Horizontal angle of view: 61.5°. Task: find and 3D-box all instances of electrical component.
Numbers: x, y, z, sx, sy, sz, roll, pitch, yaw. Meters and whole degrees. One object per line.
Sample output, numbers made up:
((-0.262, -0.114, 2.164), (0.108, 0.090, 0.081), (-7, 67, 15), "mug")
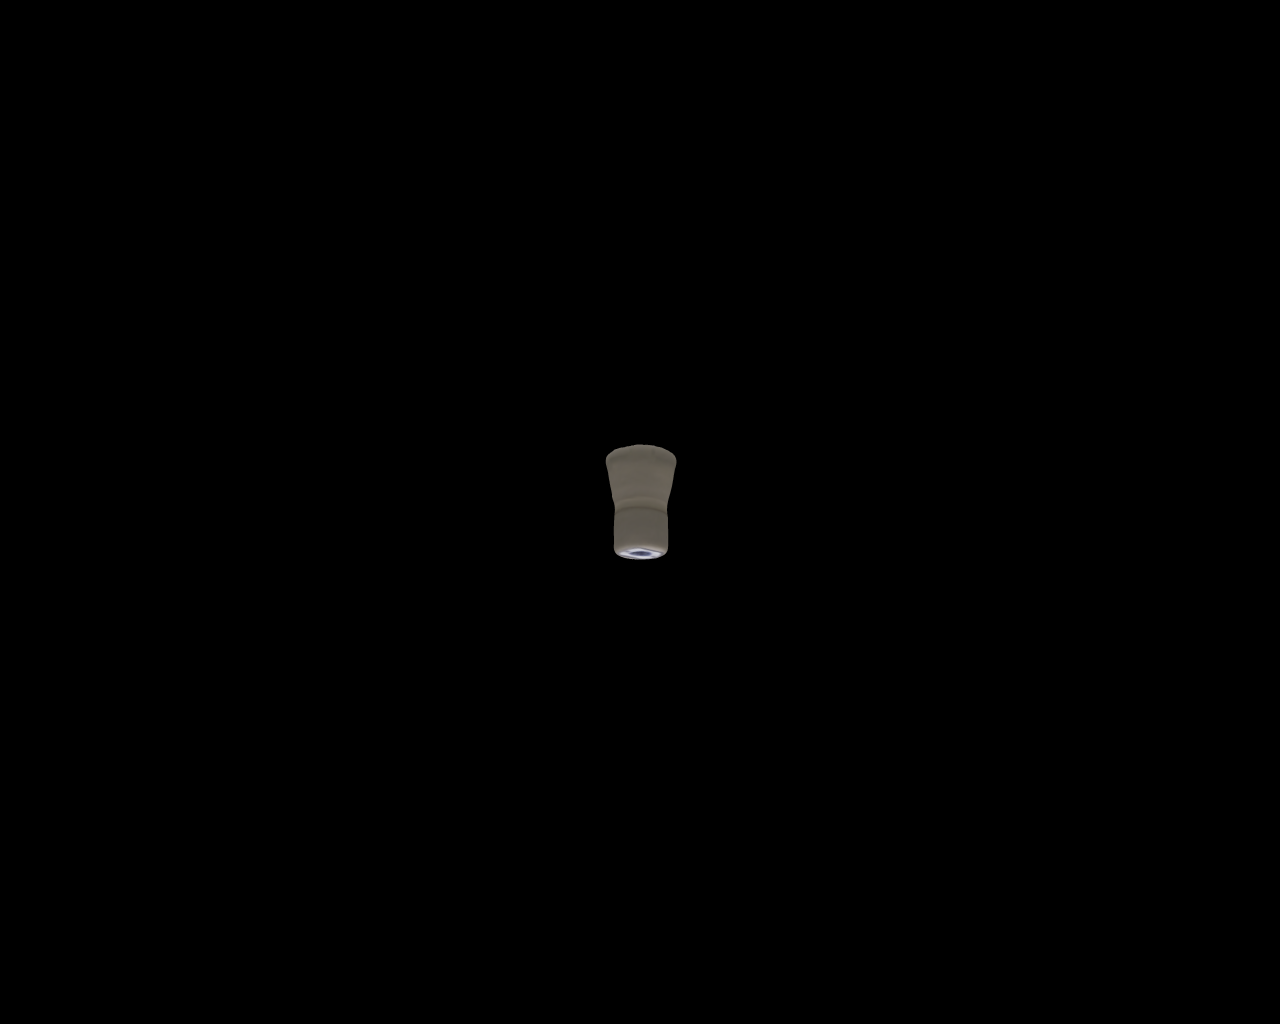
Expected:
((0.001, -0.003, 0.650), (0.044, 0.065, 0.044), (0, -18, 0), "electrical component")
